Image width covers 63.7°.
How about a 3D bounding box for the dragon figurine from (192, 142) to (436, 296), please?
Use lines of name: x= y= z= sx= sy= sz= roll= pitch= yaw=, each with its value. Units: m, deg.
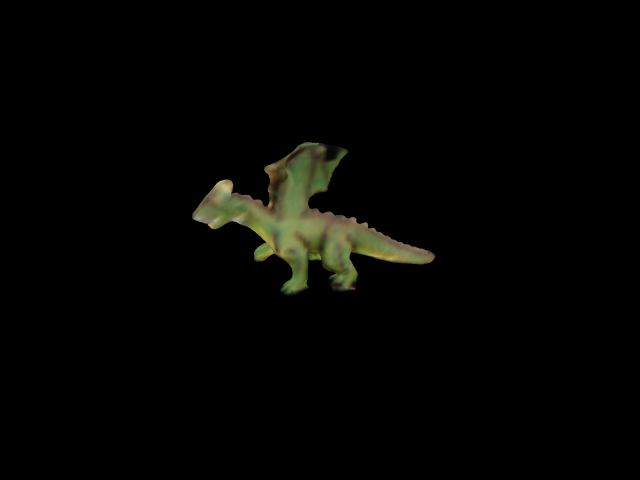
dragon figurine: x=0.003 y=-0.043 z=0.850 sx=0.411 sy=0.237 sz=0.125 roll=-6 pitch=33 yaw=-9
